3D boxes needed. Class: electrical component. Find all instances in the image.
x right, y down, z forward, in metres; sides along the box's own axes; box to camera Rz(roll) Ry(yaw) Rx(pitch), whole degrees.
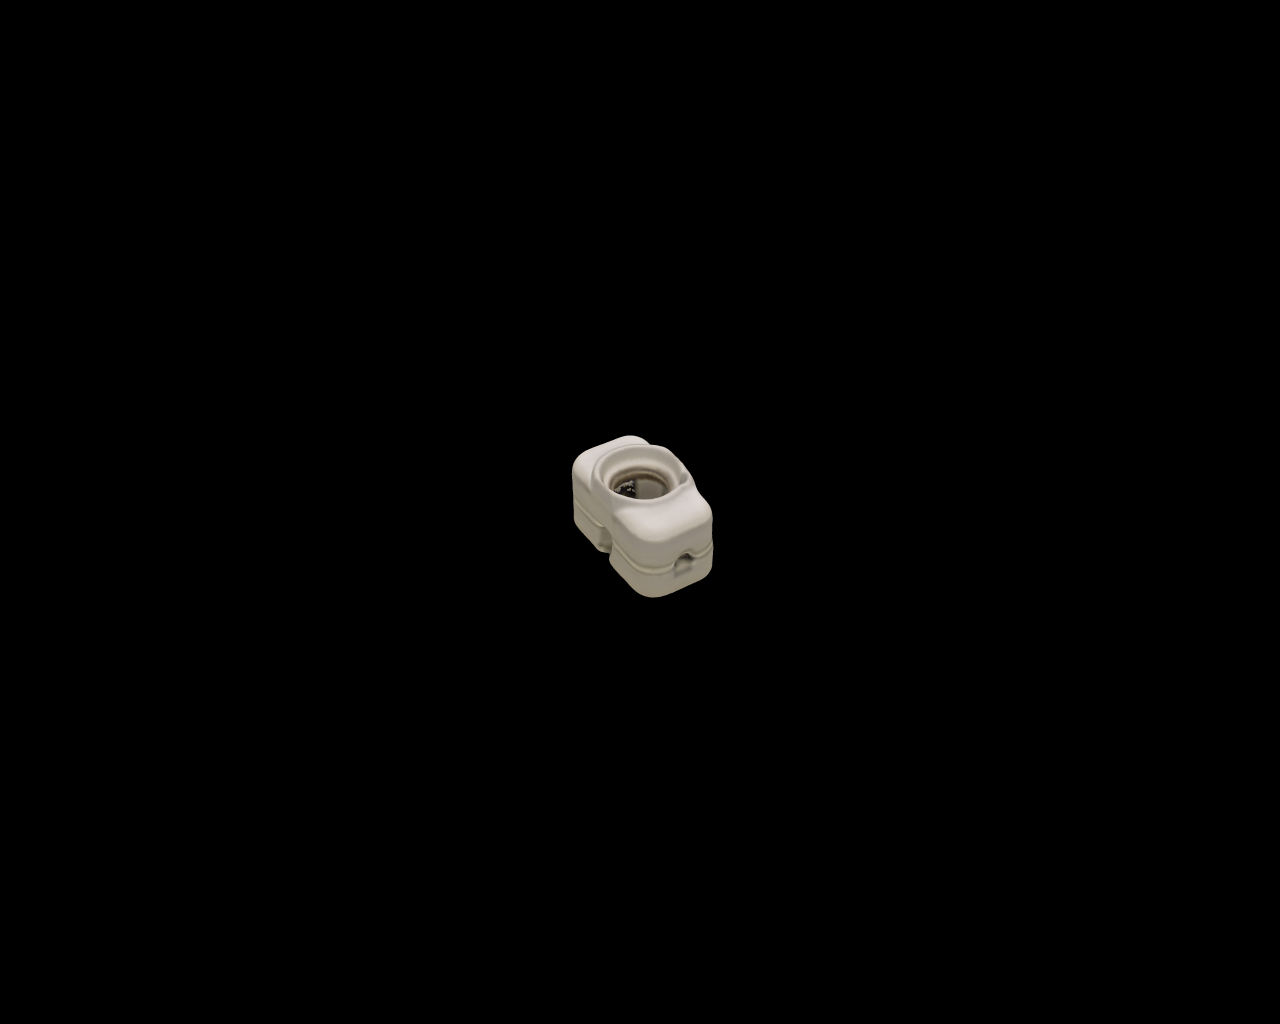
[{"bbox_3d":[0.001,-0.003,0.650,0.054,0.059,0.095,-22,45,-23],"label":"electrical component"}]
